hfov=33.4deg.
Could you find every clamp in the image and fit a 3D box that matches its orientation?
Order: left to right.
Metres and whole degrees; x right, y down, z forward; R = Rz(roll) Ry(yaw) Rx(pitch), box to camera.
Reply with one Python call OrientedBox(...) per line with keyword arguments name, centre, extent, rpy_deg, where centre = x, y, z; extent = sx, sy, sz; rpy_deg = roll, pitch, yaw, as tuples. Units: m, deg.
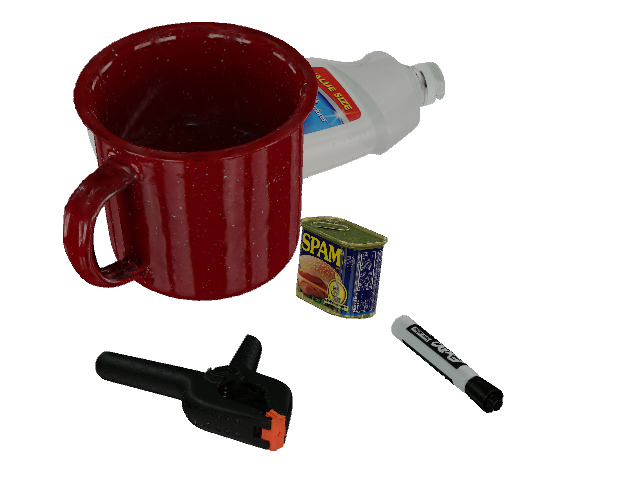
OrientedBox(name="clamp", centre=(-0.079, 0.127, 0.933), extent=(0.164, 0.036, 0.210), rpy_deg=(-8, 17, -37))

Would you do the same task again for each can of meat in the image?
OrientedBox(name="can of meat", centre=(0.019, 0.028, 1.120), extent=(0.057, 0.084, 0.102), rpy_deg=(-6, 20, -36))

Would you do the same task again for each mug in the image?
OrientedBox(name="mug", centre=(-0.055, -0.023, 0.427), extent=(0.093, 0.081, 0.117), rpy_deg=(26, 48, 24))

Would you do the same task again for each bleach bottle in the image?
OrientedBox(name="bleach bottle", centre=(-0.033, -0.088, 0.758), extent=(0.250, 0.102, 0.068), rpy_deg=(-18, -27, -15))

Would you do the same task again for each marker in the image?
OrientedBox(name="marker", centre=(0.092, 0.090, 0.782), extent=(0.020, 0.020, 0.121), rpy_deg=(0, 23, -33))
